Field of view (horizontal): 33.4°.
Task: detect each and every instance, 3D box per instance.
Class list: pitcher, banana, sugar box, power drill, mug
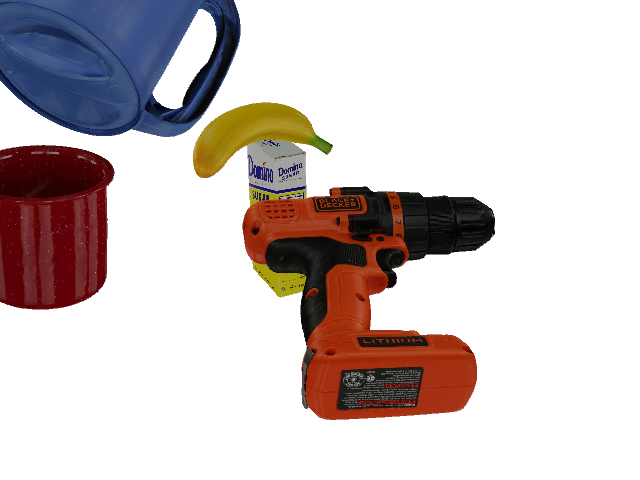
[{"bbox_3d":[-0.140,-0.203,0.840,0.145,0.242,0.149,9,-35,26],"label":"pitcher"},{"bbox_3d":[-0.065,-0.103,1.042,0.070,0.037,0.197,42,35,23],"label":"banana"},{"bbox_3d":[-0.051,-0.032,1.260,0.048,0.176,0.093,-14,26,-21],"label":"sugar box"},{"bbox_3d":[0.046,0.033,0.716,0.184,0.057,0.187,-4,37,-7],"label":"power drill"},{"bbox_3d":[-0.191,-0.006,0.689,0.117,0.081,0.093,-13,31,-31],"label":"mug"}]
